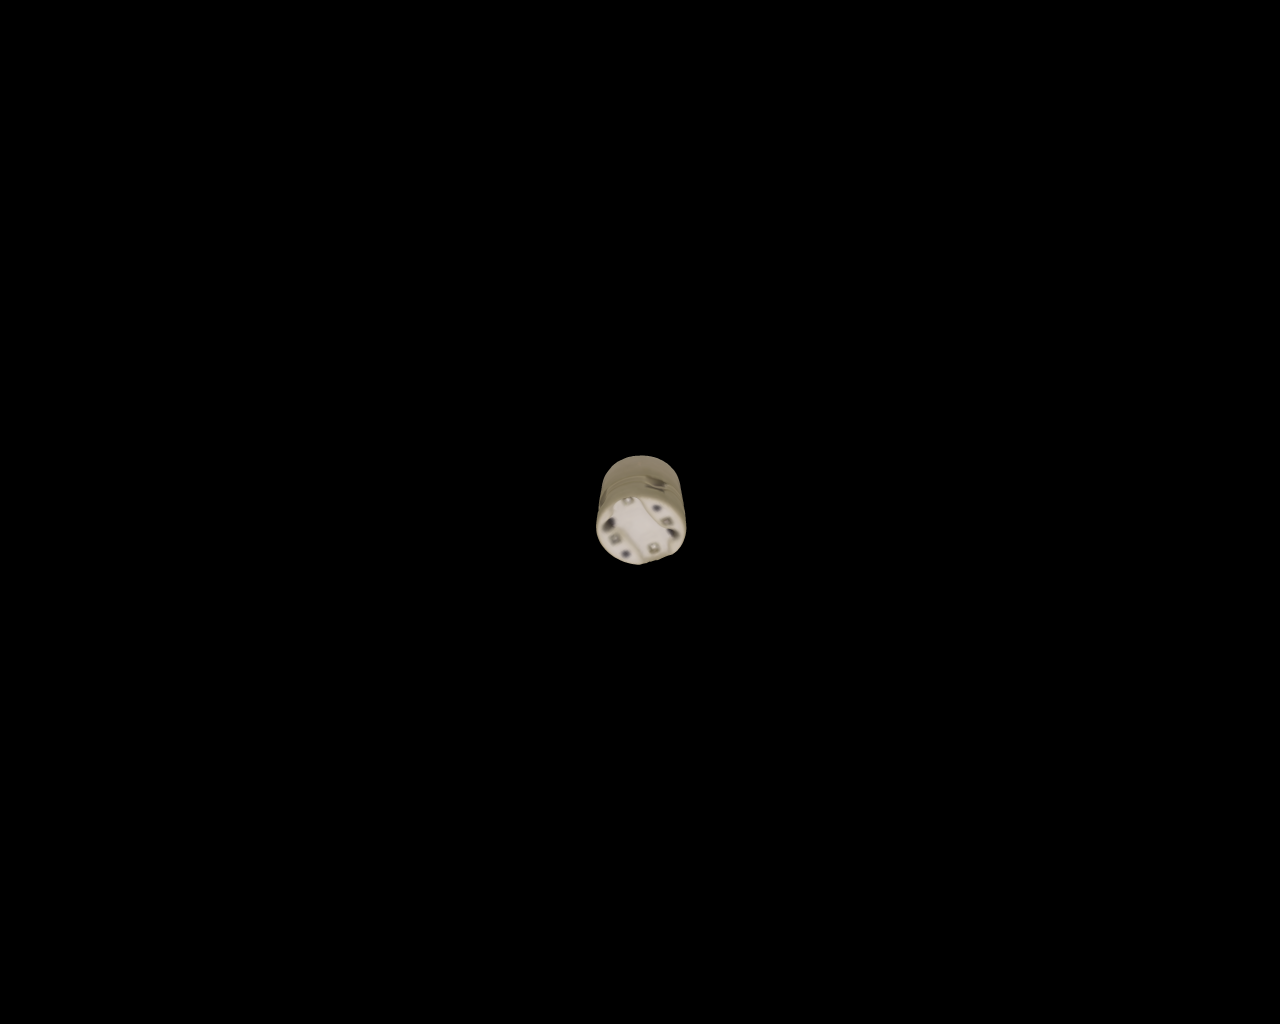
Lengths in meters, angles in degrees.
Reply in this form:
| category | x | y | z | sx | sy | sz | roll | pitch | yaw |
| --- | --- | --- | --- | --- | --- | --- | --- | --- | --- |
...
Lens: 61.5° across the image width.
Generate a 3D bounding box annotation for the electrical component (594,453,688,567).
| category | x | y | z | sx | sy | sz | roll | pitch | yaw |
| --- | --- | --- | --- | --- | --- | --- | --- | --- | --- |
| electrical component | 0.001 | -0.003 | 0.650 | 0.055 | 0.055 | 0.047 | 0 | 38 | 0 |
